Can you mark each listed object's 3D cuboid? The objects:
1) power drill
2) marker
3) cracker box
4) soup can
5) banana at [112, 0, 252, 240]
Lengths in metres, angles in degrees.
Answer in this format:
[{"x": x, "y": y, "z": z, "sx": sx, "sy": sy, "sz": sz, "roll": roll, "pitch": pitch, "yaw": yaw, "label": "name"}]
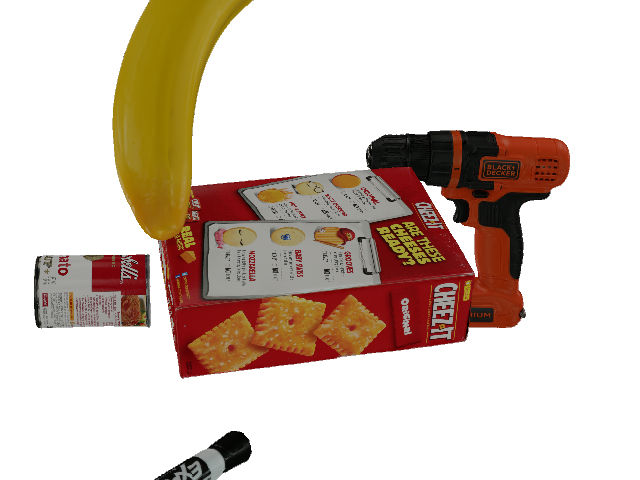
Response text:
[{"x": 0.129, "y": -0.011, "z": 0.990, "sx": 0.184, "sy": 0.188, "sz": 0.057, "roll": 2, "pitch": 26, "yaw": -2, "label": "power drill"}, {"x": -0.074, "y": 0.126, "z": 0.547, "sx": 0.020, "sy": 0.020, "sz": 0.120, "roll": 0, "pitch": 13, "yaw": 32, "label": "marker"}, {"x": -0.012, "y": 0.019, "z": 0.813, "sx": 0.213, "sy": 0.072, "sz": 0.164, "roll": -6, "pitch": 34, "yaw": -11, "label": "cracker box"}, {"x": -0.208, "y": 0.047, "z": 0.979, "sx": 0.102, "sy": 0.068, "sz": 0.068, "roll": 0, "pitch": 0, "yaw": -9, "label": "soup can"}, {"x": -0.055, "y": -0.091, "z": 0.501, "sx": 0.070, "sy": 0.197, "sz": 0.037, "roll": 20, "pitch": -29, "yaw": 13, "label": "banana"}]
